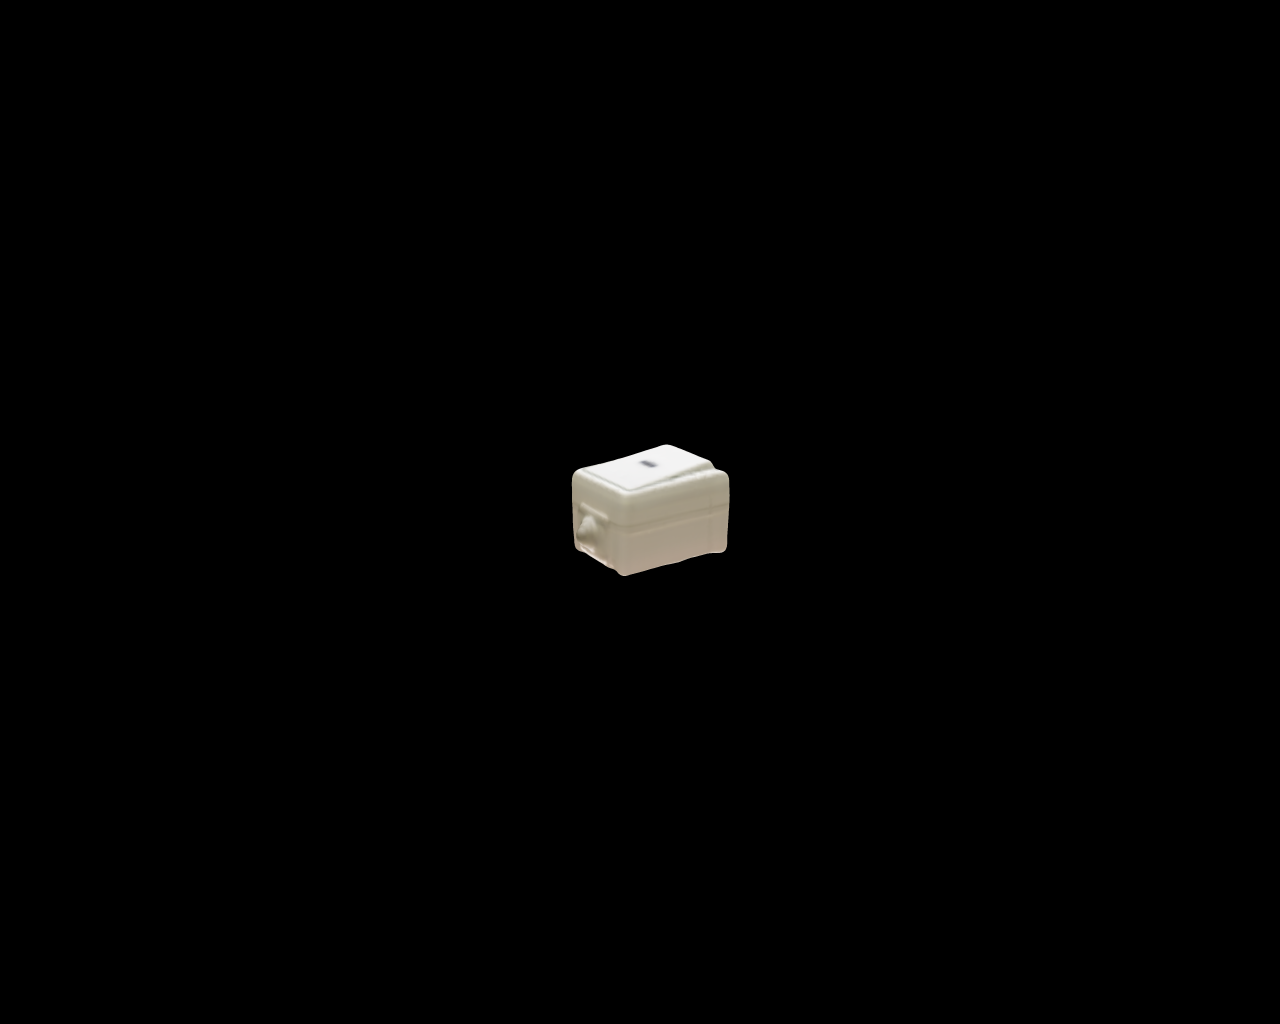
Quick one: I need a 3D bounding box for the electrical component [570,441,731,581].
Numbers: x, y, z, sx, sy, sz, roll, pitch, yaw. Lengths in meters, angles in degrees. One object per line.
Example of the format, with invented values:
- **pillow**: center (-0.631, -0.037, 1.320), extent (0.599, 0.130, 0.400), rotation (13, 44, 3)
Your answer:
- **electrical component**: center (0.001, -0.003, 0.650), extent (0.096, 0.061, 0.062), rotation (-12, 23, -31)
